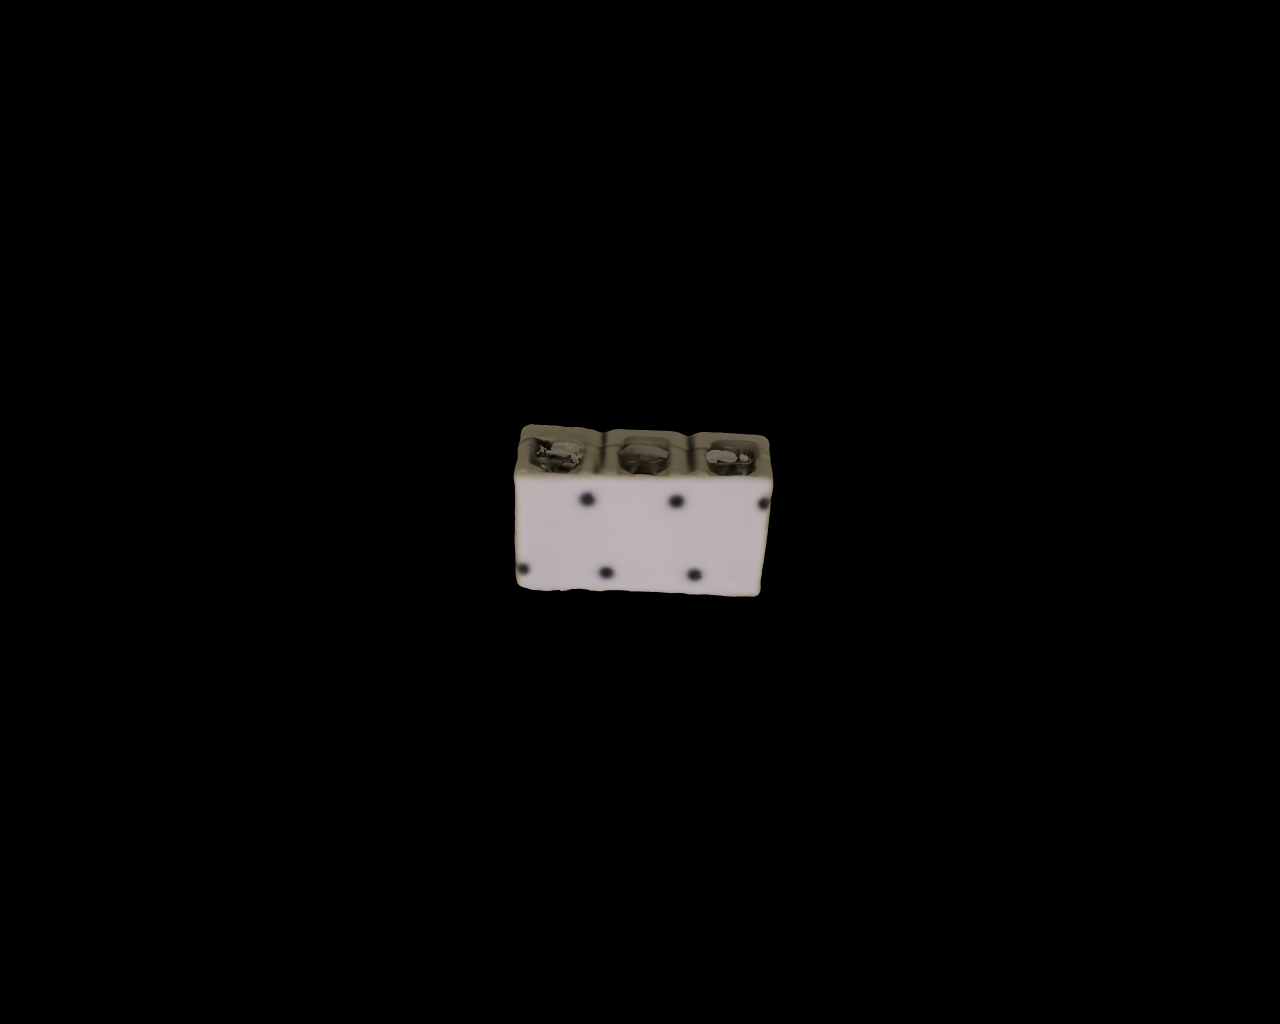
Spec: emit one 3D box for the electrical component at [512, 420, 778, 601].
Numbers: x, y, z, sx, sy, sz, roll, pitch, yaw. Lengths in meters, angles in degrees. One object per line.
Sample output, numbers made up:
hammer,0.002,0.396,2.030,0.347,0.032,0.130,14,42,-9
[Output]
electrical component,0.001,-0.003,0.650,0.150,0.089,0.062,3,35,-2
